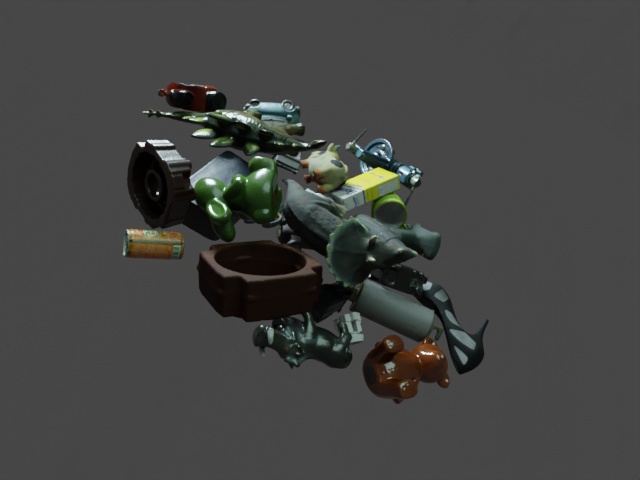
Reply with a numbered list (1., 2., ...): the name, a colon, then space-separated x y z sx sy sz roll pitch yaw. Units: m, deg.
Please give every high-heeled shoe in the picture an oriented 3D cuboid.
1. high-heeled shoe: 0.258 0.187 1.200 0.249 0.086 0.145 28 66 28

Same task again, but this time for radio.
1. radio: -0.221 -0.102 1.201 0.131 0.073 0.230 32 40 3

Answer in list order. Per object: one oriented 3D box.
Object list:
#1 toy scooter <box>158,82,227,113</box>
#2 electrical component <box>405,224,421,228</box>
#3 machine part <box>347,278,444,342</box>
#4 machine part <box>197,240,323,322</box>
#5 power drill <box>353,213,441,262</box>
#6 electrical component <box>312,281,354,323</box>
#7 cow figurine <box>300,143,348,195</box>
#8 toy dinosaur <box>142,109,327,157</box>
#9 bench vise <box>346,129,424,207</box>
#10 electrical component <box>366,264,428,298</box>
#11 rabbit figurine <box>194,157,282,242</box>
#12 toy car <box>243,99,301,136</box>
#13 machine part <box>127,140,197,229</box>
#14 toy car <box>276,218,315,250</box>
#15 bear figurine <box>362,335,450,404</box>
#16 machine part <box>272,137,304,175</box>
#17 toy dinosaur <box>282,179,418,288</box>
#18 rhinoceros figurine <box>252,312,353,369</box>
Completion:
1. toy scooter: -0.347 -0.377 1.424 0.135 0.075 0.184 17 16 31
2. electrical component: 0.263 -0.004 1.427 0.063 0.021 0.094 6 45 -26
3. machine part: 0.153 0.149 1.144 0.243 0.079 0.079 25 38 -4
4. machine part: -0.113 0.072 1.001 0.201 0.087 0.202 -5 19 -30
5. power drill: 0.192 0.005 1.288 0.207 0.085 0.232 -1 21 -35
6. electrical component: 0.003 0.125 1.082 0.119 0.074 0.048 -16 56 -47
7. cow figurine: 0.018 -0.191 1.405 0.127 0.085 0.195 -18 26 -13
8. toy dinosaur: -0.207 -0.271 1.317 0.472 0.105 0.198 13 14 22
9. bench vise: 0.173 -0.213 1.511 0.240 0.129 0.224 18 28 -42
10. electrical component: 0.158 0.075 1.200 0.115 0.058 0.134 22 1 -23
11. rabbit figurine: -0.172 -0.074 1.073 0.170 0.121 0.159 3 57 8
12. toy car: -0.131 -0.318 1.474 0.162 0.109 0.103 2 62 -17
13. machine part: -0.320 -0.112 1.075 0.056 0.179 0.179 -16 56 -46
14. toy car: -0.003 -0.004 1.242 0.202 0.053 0.089 8 39 -22
15. bear figurine: 0.185 0.241 1.029 0.196 0.132 0.120 -2 68 -27
16. machine part: -0.082 -0.231 1.456 0.084 0.039 0.139 19 41 -4
17. toy dinosaur: 0.002 -0.032 1.084 0.405 0.131 0.192 38 0 28
18. rhinoceros figurine: -0.032 0.190 0.998 0.190 0.073 0.112 18 49 -16
